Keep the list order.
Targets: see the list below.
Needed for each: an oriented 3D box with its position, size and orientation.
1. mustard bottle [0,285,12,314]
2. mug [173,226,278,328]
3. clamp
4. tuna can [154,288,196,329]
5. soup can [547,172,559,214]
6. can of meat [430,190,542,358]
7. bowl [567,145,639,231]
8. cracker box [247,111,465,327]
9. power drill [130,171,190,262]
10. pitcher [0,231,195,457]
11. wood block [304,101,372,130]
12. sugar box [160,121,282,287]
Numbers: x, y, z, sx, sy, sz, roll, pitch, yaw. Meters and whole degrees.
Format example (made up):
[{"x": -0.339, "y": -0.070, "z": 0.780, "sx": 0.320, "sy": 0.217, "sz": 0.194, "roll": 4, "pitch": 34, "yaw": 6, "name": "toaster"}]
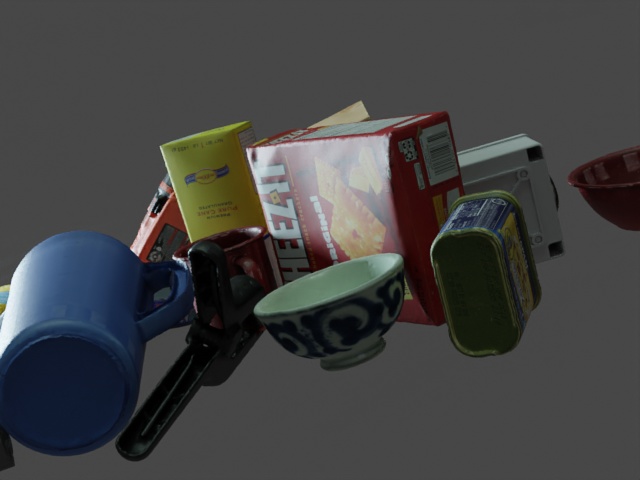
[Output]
[{"x": -0.373, "y": 0.094, "z": 1.194, "sx": 0.096, "sy": 0.058, "sz": 0.191, "roll": -15, "pitch": 12, "yaw": 25, "name": "mustard bottle"}, {"x": -0.079, "y": 0.040, "z": 1.007, "sx": 0.093, "sy": 0.081, "sz": 0.117, "roll": -22, "pitch": 14, "yaw": -26, "name": "mug"}, {"x": -0.087, "y": 0.083, "z": 0.818, "sx": 0.036, "sy": 0.164, "sz": 0.210, "roll": 25, "pitch": 2, "yaw": 12, "name": "clamp"}, {"x": -0.154, "y": 0.063, "z": 1.084, "sx": 0.086, "sy": 0.034, "sz": 0.086, "roll": -6, "pitch": 14, "yaw": 1, "name": "tuna can"}, {"x": 0.172, "y": -0.031, "z": 1.039, "sx": 0.102, "sy": 0.068, "sz": 0.069, "roll": -21, "pitch": 13, "yaw": -22, "name": "soup can"}, {"x": 0.121, "y": 0.025, "z": 0.779, "sx": 0.058, "sy": 0.102, "sz": 0.083, "roll": -10, "pitch": 16, "yaw": 22, "name": "can of meat"}, {"x": 0.310, "y": -0.048, "z": 0.969, "sx": 0.162, "sy": 0.055, "sz": 0.162, "roll": -15, "pitch": 12, "yaw": 3, "name": "bowl"}, {"x": 0.035, "y": -0.018, "z": 0.927, "sx": 0.072, "sy": 0.164, "sz": 0.214, "roll": -22, "pitch": 13, "yaw": -34, "name": "cracker box"}, {"x": -0.177, "y": -0.033, "z": 1.316, "sx": 0.057, "sy": 0.184, "sz": 0.188, "roll": 25, "pitch": 9, "yaw": -13, "name": "power drill"}, {"x": -0.194, "y": 0.078, "z": 0.886, "sx": 0.145, "sy": 0.149, "sz": 0.243, "roll": 27, "pitch": 8, "yaw": -15, "name": "pitcher"}, {"x": -0.018, "y": -0.075, "z": 1.294, "sx": 0.206, "sy": 0.090, "sz": 0.091, "roll": -26, "pitch": 19, "yaw": 5, "name": "wood block"}, {"x": -0.092, "y": -0.026, "z": 1.093, "sx": 0.093, "sy": 0.176, "sz": 0.048, "roll": -10, "pitch": 12, "yaw": 29, "name": "sugar box"}]
